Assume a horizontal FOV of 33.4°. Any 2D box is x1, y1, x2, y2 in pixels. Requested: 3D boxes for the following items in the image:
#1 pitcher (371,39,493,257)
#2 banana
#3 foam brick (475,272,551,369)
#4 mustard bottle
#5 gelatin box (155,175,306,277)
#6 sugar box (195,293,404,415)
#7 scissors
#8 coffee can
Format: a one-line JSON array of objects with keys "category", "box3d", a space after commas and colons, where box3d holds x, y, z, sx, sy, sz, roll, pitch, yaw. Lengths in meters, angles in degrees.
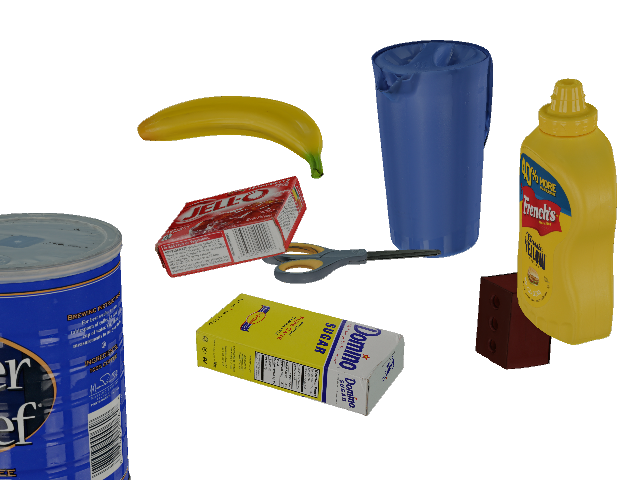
[{"category": "pitcher", "box3d": [0.140, -0.111, 1.264, 0.149, 0.243, 0.145, -4, 25, 1]}, {"category": "banana", "box3d": [-0.076, -0.108, 1.001, 0.198, 0.037, 0.069, 12, 47, 23]}, {"category": "foam brick", "box3d": [0.182, 0.074, 0.998, 0.051, 0.078, 0.053, -7, 18, -26]}, {"category": "mustard bottle", "box3d": [0.181, -0.025, 0.787, 0.058, 0.192, 0.096, -11, 28, -12]}, {"category": "gelatin box", "box3d": [-0.060, -0.010, 0.733, 0.089, 0.030, 0.073, -12, 22, 17]}, {"category": "sugar box", "box3d": [-0.019, 0.102, 0.997, 0.176, 0.048, 0.093, 10, 26, 22]}, {"category": "scissors", "box3d": [0.033, 0.025, 1.178, 0.202, 0.016, 0.096, 3, 24, 4]}, {"category": "coffee can", "box3d": [-0.152, 0.066, 0.553, 0.103, 0.140, 0.103, 1, 16, 0]}]
